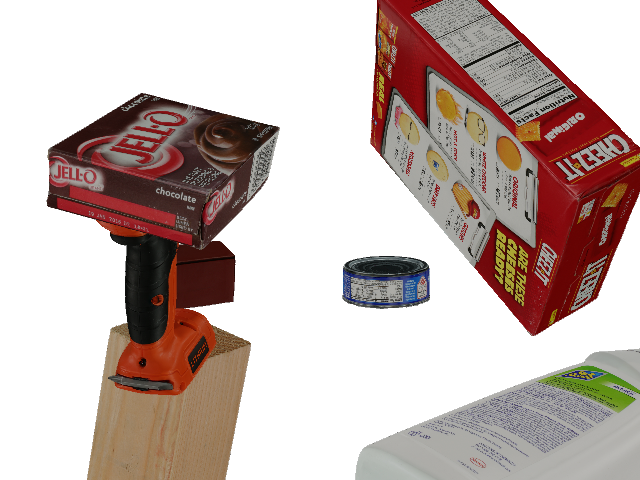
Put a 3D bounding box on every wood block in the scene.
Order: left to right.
[{"bbox_3d":[-0.137,0.177,0.929,0.090,0.206,0.090,20,18,28],"label":"wood block"}]

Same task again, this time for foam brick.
[{"bbox_3d":[-0.131,0.035,1.094,0.078,0.051,0.053,-7,20,-20],"label":"foam brick"}]

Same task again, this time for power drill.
[{"bbox_3d":[-0.116,0.007,0.809,0.057,0.188,0.184,4,23,15],"label":"power drill"}]

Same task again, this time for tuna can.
[{"bbox_3d":[0.064,0.040,1.040,0.086,0.034,0.086,-1,11,0],"label":"tuna can"}]

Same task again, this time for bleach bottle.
[{"bbox_3d":[0.143,0.113,0.590,0.250,0.068,0.103,-16,25,-35],"label":"bleach bottle"}]

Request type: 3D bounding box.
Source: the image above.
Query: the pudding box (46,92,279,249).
[{"bbox_3d":[-0.083,-0.041,0.584,0.090,0.039,0.113,16,25,11],"label":"pudding box"}]

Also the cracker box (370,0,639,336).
[{"bbox_3d":[0.122,-0.065,0.751,0.072,0.214,0.164,-28,-31,-18],"label":"cracker box"}]
